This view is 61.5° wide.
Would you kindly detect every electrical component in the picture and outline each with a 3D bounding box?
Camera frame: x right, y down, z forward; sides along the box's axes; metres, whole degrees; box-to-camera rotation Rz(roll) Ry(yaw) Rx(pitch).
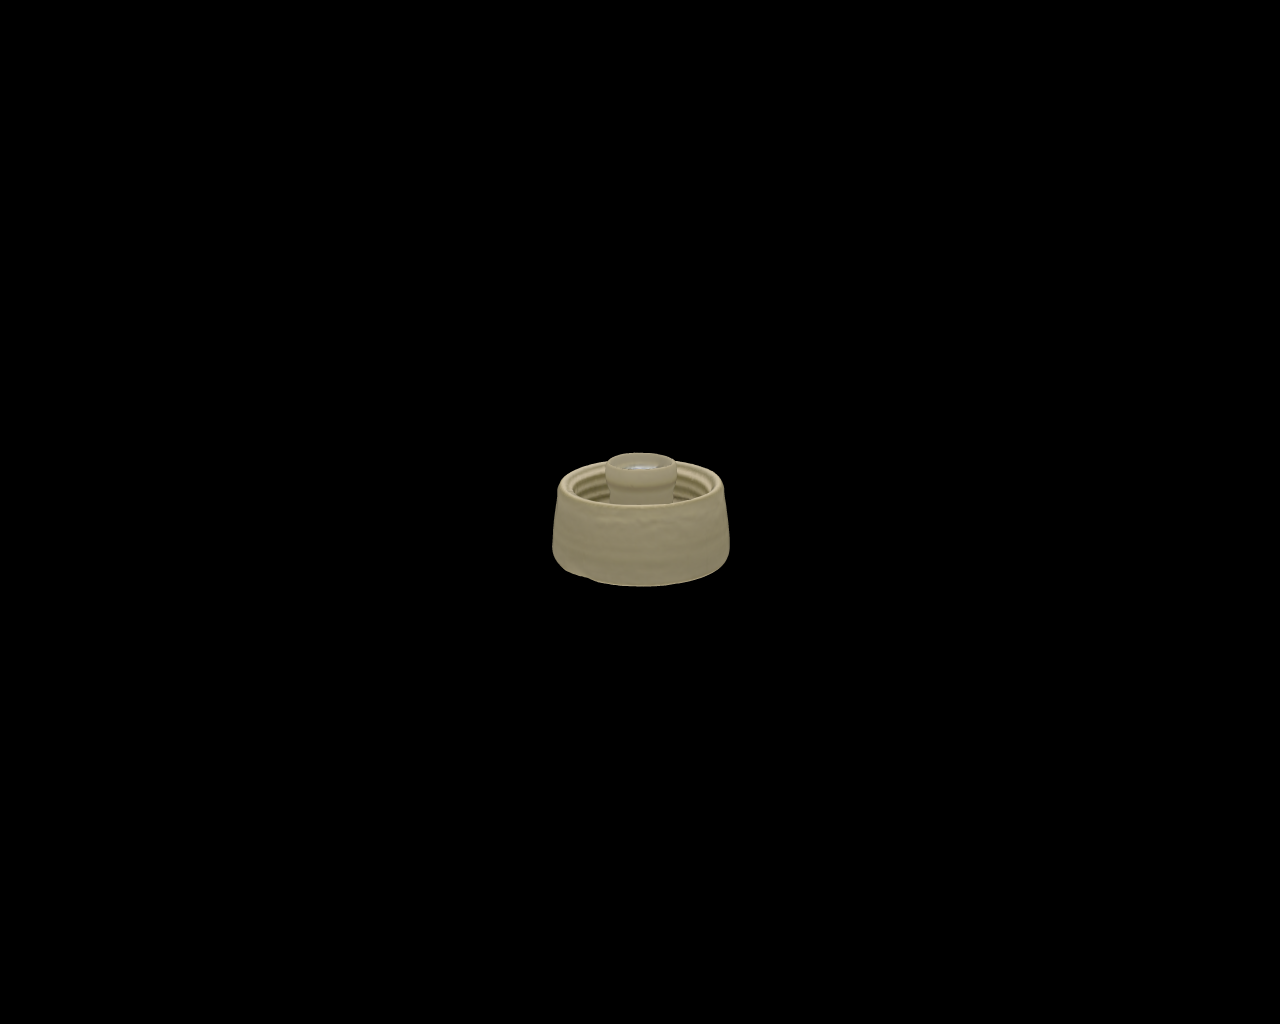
[{"bbox_3d":[0.001,-0.003,0.650,0.108,0.060,0.108,0,19,0],"label":"electrical component"}]
